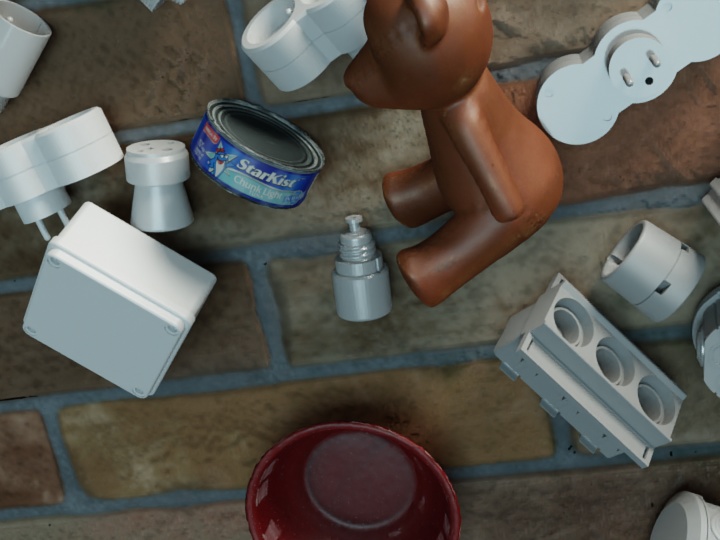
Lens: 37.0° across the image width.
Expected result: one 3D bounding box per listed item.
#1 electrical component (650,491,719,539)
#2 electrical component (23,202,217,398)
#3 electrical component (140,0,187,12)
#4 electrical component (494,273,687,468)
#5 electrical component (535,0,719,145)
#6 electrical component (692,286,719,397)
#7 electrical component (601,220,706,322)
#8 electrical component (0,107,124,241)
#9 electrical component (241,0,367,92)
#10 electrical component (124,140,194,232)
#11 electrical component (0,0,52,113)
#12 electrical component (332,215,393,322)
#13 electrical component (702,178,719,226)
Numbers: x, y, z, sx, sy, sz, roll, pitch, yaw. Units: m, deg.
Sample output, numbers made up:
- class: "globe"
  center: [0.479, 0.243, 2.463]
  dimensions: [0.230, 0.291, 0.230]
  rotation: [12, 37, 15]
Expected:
- class: "electrical component"
  center: [0.248, 0.206, 0.786]
  dimensions: [0.051, 0.080, 0.080]
  rotation: [18, 113, -6]
- class: "electrical component"
  center: [-0.172, 0.024, 0.763]
  dimensions: [0.109, 0.056, 0.108]
  rotation: [31, 137, -5]
- class: "electrical component"
  center: [-0.143, -0.204, 0.696]
  dimensions: [0.081, 0.043, 0.043]
  rotation: [44, 110, -10]
- class: "electrical component"
  center: [0.158, 0.073, 0.750]
  dimensions: [0.121, 0.078, 0.063]
  rotation: [42, 140, -9]
- class: "electrical component"
  center: [0.171, -0.129, 0.667]
  dimensions: [0.138, 0.073, 0.052]
  rotation: [-35, 103, 19]
- class: "electrical component"
  center: [0.268, 0.050, 0.731]
  dimensions: [0.080, 0.051, 0.080]
  rotation: [7, 119, 12]
- class: "electrical component"
  center: [0.196, -0.001, 0.725]
  dimensions: [0.047, 0.055, 0.055]
  rotation: [35, 112, -3]
- class: "electrical component"
  center: [-0.229, -0.057, 0.760]
  dimensions: [0.138, 0.052, 0.073]
  rotation: [-19, 108, 13]
- class: "electrical component"
  center: [-0.001, -0.159, 0.691]
  dimensions: [0.138, 0.052, 0.074]
  rotation: [-32, 128, 18]
- class: "electrical component"
  center: [-0.140, -0.059, 0.752]
  dimensions: [0.045, 0.045, 0.055]
  rotation: [1, 111, 7]
- class: "electrical component"
  center: [-0.249, -0.139, 0.736]
  dimensions: [0.043, 0.043, 0.081]
  rotation: [34, 112, -6]
- class: "electrical component"
  center: [0.000, 0.000, 0.758]
  dimensions: [0.040, 0.040, 0.078]
  rotation: [-4, 111, 9]
- class: "electrical component"
  center: [0.284, -0.024, 0.691]
  dimensions: [0.113, 0.078, 0.057]
  rotation: [39, 109, -8]
